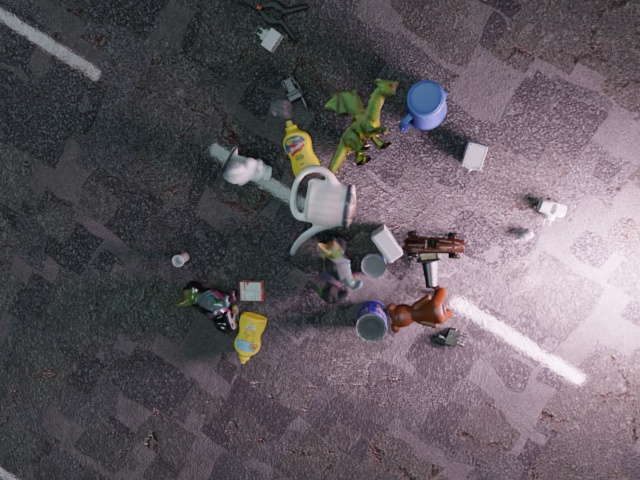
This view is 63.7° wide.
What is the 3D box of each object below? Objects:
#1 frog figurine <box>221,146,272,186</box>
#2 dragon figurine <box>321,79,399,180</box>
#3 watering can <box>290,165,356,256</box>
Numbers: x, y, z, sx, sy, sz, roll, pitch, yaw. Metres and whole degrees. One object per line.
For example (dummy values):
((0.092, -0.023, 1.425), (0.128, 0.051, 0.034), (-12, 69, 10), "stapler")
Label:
((-0.251, -0.233, 1.763), (0.159, 0.125, 0.134), (32, 137, -7), "frog figurine")
((0.100, -0.379, 1.704), (0.406, 0.122, 0.245), (-33, 76, 24), "dragon figurine")
((0.005, -0.088, 1.757), (0.224, 0.106, 0.341), (9, 116, 4), "watering can")
